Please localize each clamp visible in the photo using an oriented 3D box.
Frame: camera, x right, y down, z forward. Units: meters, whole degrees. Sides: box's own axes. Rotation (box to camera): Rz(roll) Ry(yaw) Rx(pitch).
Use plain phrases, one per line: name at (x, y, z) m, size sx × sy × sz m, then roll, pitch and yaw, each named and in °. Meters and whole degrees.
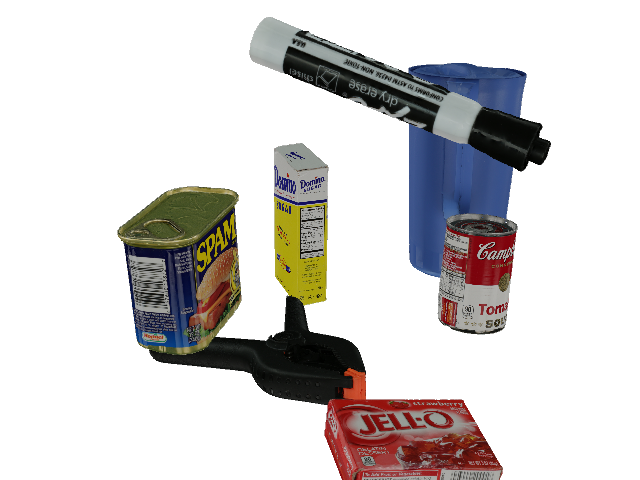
clamp at (-0.026, 0.096, 0.931) m, size 0.164 × 0.036 × 0.210 m, roll -19°, pitch 24°, yaw -42°

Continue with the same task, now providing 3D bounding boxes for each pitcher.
pitcher at (0.160, -0.080, 1.232) m, size 0.149 × 0.243 × 0.145 m, roll -9°, pitch 18°, yaw -33°

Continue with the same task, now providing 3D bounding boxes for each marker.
marker at (0.030, -0.056, 0.406) m, size 0.121 × 0.020 × 0.020 m, roll 24°, pitch 6°, yaw 14°

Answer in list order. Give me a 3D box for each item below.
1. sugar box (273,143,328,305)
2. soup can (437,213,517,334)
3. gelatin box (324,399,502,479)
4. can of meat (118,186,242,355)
sugar box at (-0.025, -0.020, 1.288) m, size 0.048 × 0.176 × 0.093 m, roll -10°, pitch 25°, yaw -18°
soup can at (0.150, 0.032, 1.031) m, size 0.068 × 0.102 × 0.068 m, roll 3°, pitch 16°, yaw -1°
gelatin box at (0.053, 0.123, 0.629) m, size 0.089 × 0.030 × 0.073 m, roll 3°, pitch 23°, yaw -13°
can of meat at (-0.092, 0.019, 0.733) m, size 0.057 × 0.084 × 0.102 m, roll 4°, pitch 23°, yaw 16°
